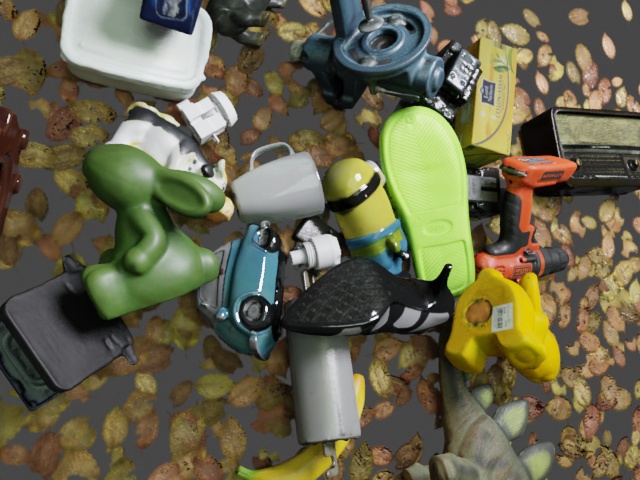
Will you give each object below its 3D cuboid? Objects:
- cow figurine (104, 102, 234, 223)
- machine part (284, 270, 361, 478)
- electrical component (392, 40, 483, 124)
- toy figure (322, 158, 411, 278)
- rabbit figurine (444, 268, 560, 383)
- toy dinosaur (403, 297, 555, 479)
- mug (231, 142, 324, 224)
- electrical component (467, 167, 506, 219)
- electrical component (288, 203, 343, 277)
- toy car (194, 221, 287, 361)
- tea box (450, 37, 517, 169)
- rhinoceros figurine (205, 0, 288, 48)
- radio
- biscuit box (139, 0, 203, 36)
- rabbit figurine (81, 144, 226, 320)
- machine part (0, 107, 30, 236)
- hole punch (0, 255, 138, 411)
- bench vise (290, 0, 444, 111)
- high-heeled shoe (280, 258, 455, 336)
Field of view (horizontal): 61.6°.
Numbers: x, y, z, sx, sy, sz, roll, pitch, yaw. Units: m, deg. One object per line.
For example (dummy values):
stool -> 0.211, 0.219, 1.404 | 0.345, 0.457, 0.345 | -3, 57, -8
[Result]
cow figurine -> -0.170, -0.091, 0.650 | 0.167, 0.068, 0.098 | 29, 66, -15
machine part -> 0.001, 0.155, 0.650 | 0.079, 0.079, 0.243 | -1, 69, -21
electrical component -> 0.166, -0.210, 0.759 | 0.058, 0.134, 0.115 | 32, 70, -13
toy figure -> 0.064, -0.021, 0.708 | 0.082, 0.089, 0.180 | -16, 98, 19
rabbit figurine -> 0.258, 0.125, 0.726 | 0.173, 0.122, 0.162 | 37, 40, -26
toy dinosaur -> 0.215, 0.303, 0.716 | 0.198, 0.105, 0.471 | -9, 80, -30
mug -> -0.060, -0.071, 0.682 | 0.107, 0.081, 0.109 | -18, 78, -12
electrical component -> 0.247, -0.069, 0.814 | 0.119, 0.048, 0.075 | 7, 80, -18
electrical component -> -0.001, -0.002, 0.721 | 0.063, 0.021, 0.094 | 35, 70, -13
toy car -> -0.096, 0.058, 0.636 | 0.103, 0.109, 0.161 | 1, 72, 3
tea box -> 0.233, -0.198, 0.803 | 0.068, 0.098, 0.169 | 13, 79, -18
rhinoceros figurine -> -0.093, -0.353, 0.722 | 0.112, 0.073, 0.190 | 20, 77, -6
radio -> 0.452, -0.142, 0.889 | 0.229, 0.073, 0.131 | -3, 82, -21
biscuit box -> -0.167, -0.322, 0.637 | 0.063, 0.059, 0.203 | 13, 43, -20
rabbit figurine -> -0.183, -0.022, 0.563 | 0.159, 0.121, 0.170 | -15, 102, 4
machine part -> -0.339, -0.049, 0.523 | 0.056, 0.179, 0.179 | 15, 76, -21
hole punch -> -0.280, 0.104, 0.572 | 0.142, 0.092, 0.116 | 55, 31, 0
bench vise -> 0.044, -0.262, 0.660 | 0.224, 0.240, 0.129 | 34, 74, 30
high-heeled shoe -> 0.063, 0.092, 0.660 | 0.249, 0.145, 0.086 | -12, 55, -19
